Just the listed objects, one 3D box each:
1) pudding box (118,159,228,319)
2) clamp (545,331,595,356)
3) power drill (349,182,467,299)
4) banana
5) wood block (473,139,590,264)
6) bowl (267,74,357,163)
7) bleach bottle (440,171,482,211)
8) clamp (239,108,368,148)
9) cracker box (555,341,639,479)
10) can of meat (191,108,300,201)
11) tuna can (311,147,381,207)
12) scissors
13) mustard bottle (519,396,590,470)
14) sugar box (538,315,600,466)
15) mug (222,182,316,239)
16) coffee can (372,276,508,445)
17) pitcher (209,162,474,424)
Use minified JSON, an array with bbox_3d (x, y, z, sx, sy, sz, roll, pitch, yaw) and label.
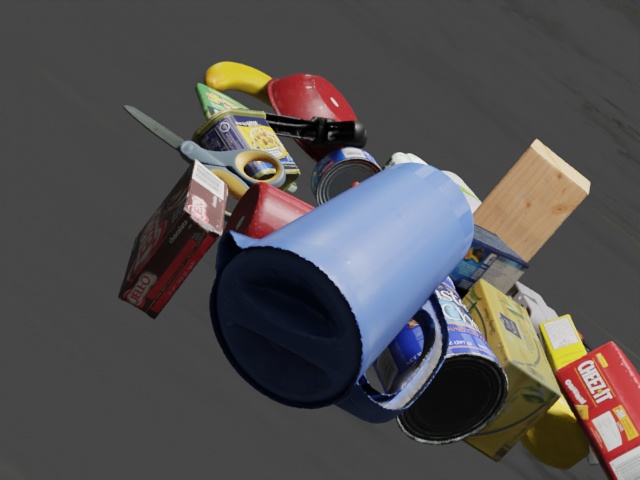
[{"bbox_3d":[-0.113,-0.002,0.832,0.039,0.090,0.113,36,18,-14],"label":"pudding box"},{"bbox_3d":[0.347,0.165,1.386,0.120,0.039,0.171,42,18,5],"label":"clamp"},{"bbox_3d":[0.094,0.026,1.208,0.187,0.057,0.184,37,20,-13],"label":"power drill"},{"bbox_3d":[-0.098,-0.208,1.428,0.070,0.037,0.197,48,20,30],"label":"banana"},{"bbox_3d":[0.232,-0.015,1.327,0.090,0.206,0.090,40,19,5],"label":"wood block"},{"bbox_3d":[0.001,-0.170,1.446,0.162,0.055,0.162,42,24,-24],"label":"bowl"},{"bbox_3d":[0.213,-0.040,1.583,0.102,0.068,0.251,33,17,-18],"label":"bleach bottle"},{"bbox_3d":[0.010,-0.131,1.300,0.165,0.036,0.209,10,4,27],"label":"clamp"},{"bbox_3d":[0.313,0.220,1.009,0.213,0.072,0.164,51,12,-43],"label":"cracker box"},{"bbox_3d":[-0.076,-0.090,1.143,0.084,0.058,0.101,56,24,13],"label":"can of meat"},{"bbox_3d":[0.033,-0.066,1.265,0.086,0.086,0.034,28,20,-30],"label":"tuna can"},{"bbox_3d":[-0.112,-0.094,1.085,0.202,0.096,0.016,51,-20,29],"label":"scissors"},{"bbox_3d":[0.220,0.154,1.138,0.096,0.058,0.191,41,16,-24],"label":"mustard bottle"},{"bbox_3d":[0.294,0.167,1.214,0.176,0.048,0.093,-83,154,-67],"label":"sugar box"},{"bbox_3d":[-0.042,-0.003,0.985,0.081,0.093,0.117,27,0,-18],"label":"mug"},{"bbox_3d":[0.096,0.100,0.965,0.102,0.103,0.140,28,21,-30],"label":"coffee can"},{"bbox_3d":[0.038,0.031,0.864,0.145,0.149,0.242,8,26,31],"label":"pitcher"}]
